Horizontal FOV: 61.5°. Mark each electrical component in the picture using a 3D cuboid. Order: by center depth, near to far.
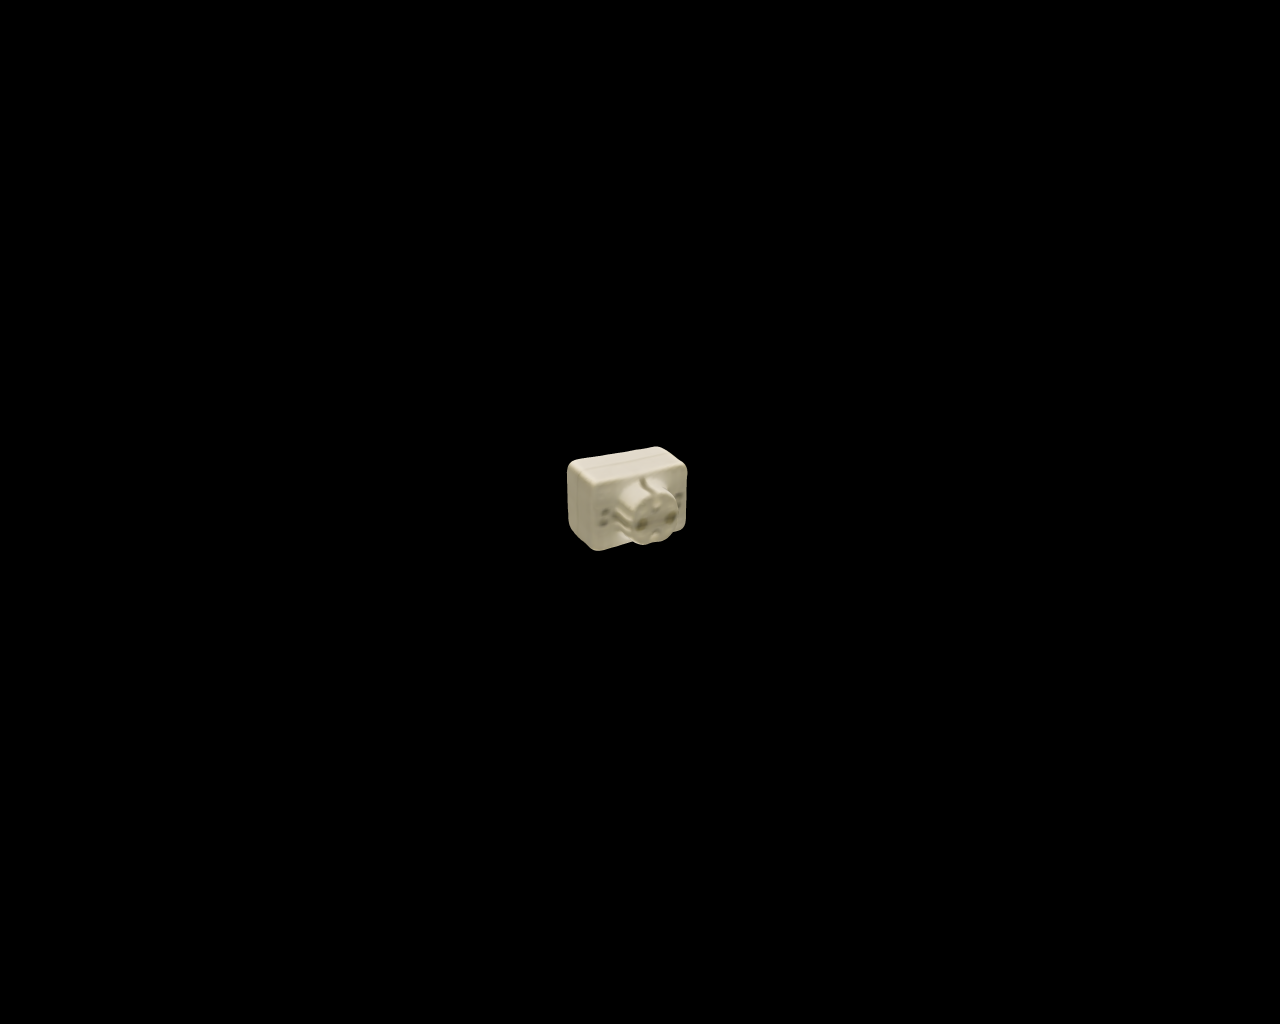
[{"bbox_3d":[0.001,-0.003,0.650,0.066,0.047,0.077,-12,28,-25],"label":"electrical component"}]
